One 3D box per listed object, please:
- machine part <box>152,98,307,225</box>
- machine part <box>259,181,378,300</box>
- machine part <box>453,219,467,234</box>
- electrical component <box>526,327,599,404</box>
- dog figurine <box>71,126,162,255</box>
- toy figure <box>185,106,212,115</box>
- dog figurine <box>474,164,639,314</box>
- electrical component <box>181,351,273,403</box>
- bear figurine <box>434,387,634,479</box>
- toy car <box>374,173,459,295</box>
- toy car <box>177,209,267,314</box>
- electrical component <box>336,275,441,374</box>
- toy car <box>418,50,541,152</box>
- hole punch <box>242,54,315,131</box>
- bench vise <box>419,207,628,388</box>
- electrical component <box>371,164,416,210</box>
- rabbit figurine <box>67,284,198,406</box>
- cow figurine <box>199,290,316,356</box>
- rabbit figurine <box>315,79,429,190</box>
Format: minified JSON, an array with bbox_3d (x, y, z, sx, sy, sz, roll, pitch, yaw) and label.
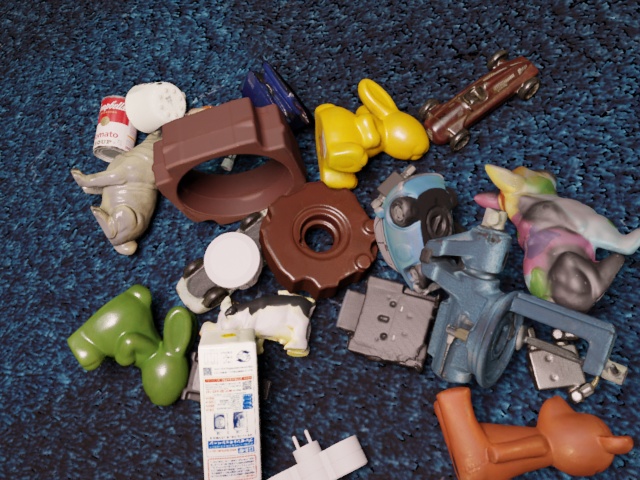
[{"bbox_3d":[-0.131,-0.112,0.809,0.201,0.201,0.087,-16,67,8],"label":"machine part"},{"bbox_3d":[-0.002,-0.002,0.793,0.179,0.056,0.179,2,67,-5],"label":"machine part"},{"bbox_3d":[0.191,-0.006,0.789,0.139,0.039,0.084,43,94,20],"label":"machine part"},{"bbox_3d":[0.313,0.160,0.698,0.078,0.045,0.102,-5,70,10],"label":"electrical component"},{"bbox_3d":[-0.288,-0.086,0.903,0.190,0.121,0.172,-27,103,-16],"label":"dog figurine"},{"bbox_3d":[-0.181,-0.197,0.917,0.155,0.057,0.064,18,35,32],"label":"toy figure"},{"bbox_3d":[0.293,-0.009,0.724,0.219,0.108,0.191,38,67,26],"label":"dog figurine"},{"bbox_3d":[-0.134,0.210,0.784,0.119,0.047,0.075,10,75,18],"label":"electrical component"},{"bbox_3d":[0.251,0.229,0.651,0.196,0.120,0.132,-18,65,5],"label":"bear figurine"},{"bbox_3d":[0.129,-0.009,0.746,0.103,0.109,0.161,-2,102,54],"label":"toy car"},{"bbox_3d":[-0.133,0.032,0.839,0.202,0.056,0.073,-40,75,-6],"label":"toy car"},{"bbox_3d":[0.094,0.116,0.758,0.134,0.058,0.115,13,73,16],"label":"electrical component"},{"bbox_3d":[0.250,-0.222,0.841,0.202,0.053,0.089,-36,65,1],"label":"toy car"},{"bbox_3d":[-0.075,-0.213,0.873,0.092,0.115,0.142,-33,80,7],"label":"hole punch"},{"bbox_3d":[0.228,0.083,0.618,0.241,0.128,0.223,21,94,36],"label":"bench vise"},{"bbox_3d":[0.125,-0.071,0.833,0.094,0.021,0.063,-43,68,-4],"label":"electrical component"},{"bbox_3d":[-0.255,0.162,0.811,0.159,0.121,0.170,-43,86,-11],"label":"rabbit figurine"},{"bbox_3d":[-0.092,0.117,0.794,0.167,0.068,0.098,4,67,11],"label":"cow figurine"},{"bbox_3d":[0.081,-0.160,0.841,0.173,0.121,0.162,-4,61,-3],"label":"rabbit figurine"}]
